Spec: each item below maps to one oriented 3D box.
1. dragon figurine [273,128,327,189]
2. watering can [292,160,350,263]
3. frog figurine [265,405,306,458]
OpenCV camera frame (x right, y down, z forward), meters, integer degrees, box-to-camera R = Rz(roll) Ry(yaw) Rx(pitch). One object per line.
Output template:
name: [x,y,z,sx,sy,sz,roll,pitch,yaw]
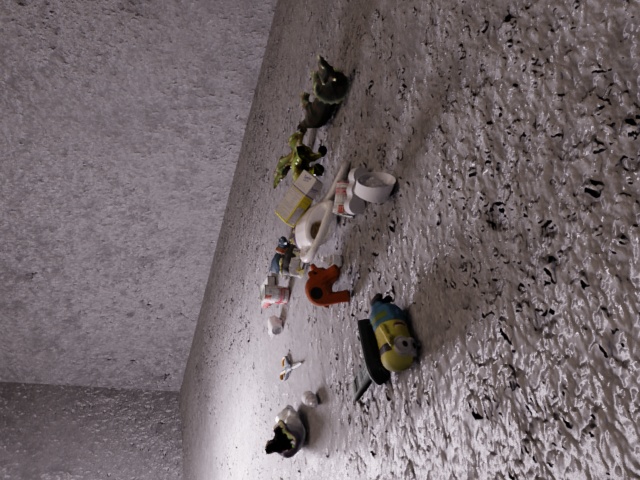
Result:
dragon figurine: [-0.096,-0.257,1.902,0.240,0.121,0.419,-28,44,51]
watering can: [0.005,-0.085,1.682,0.352,0.103,0.223,-69,15,-14]
frog figurine: [-0.094,0.599,1.625,0.160,0.123,0.137,-17,-68,-73]
